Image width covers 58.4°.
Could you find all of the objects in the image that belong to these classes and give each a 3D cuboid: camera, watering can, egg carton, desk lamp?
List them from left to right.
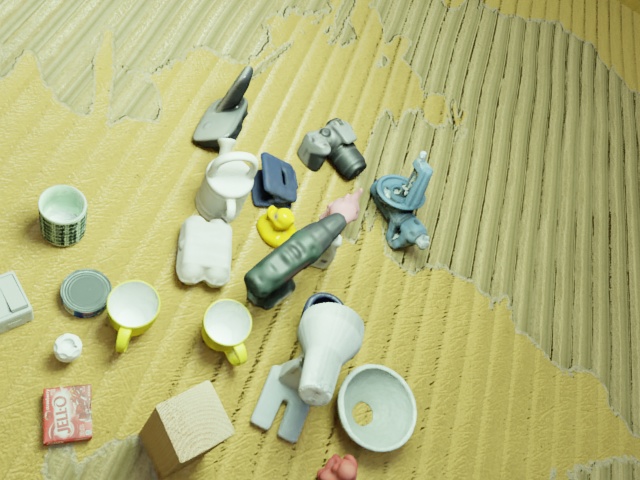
[{"bbox_3d":[-0.230,0.022,1.143,0.107,0.069,0.150,8,60,-21],"label":"egg carton"},{"bbox_3d":[-0.190,-0.128,1.169,0.101,0.193,0.172,-20,73,-32],"label":"watering can"},{"bbox_3d":[-0.016,0.238,1.031,0.118,0.213,0.203,27,55,-8],"label":"desk lamp"},{"bbox_3d":[0.044,-0.215,1.384,0.143,0.100,0.136,-29,77,-34],"label":"camera"}]

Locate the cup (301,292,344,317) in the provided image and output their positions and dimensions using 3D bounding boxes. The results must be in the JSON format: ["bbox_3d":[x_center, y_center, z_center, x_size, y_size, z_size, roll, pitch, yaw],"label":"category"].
[{"bbox_3d":[0.006,0.173,1.151,0.092,0.094,0.117,-33,80,-35],"label":"cup"}]

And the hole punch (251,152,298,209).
[{"bbox_3d":[-0.096,-0.134,1.280,0.101,0.091,0.108,3,62,-23],"label":"hole punch"}]

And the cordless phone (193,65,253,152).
[{"bbox_3d":[-0.204,-0.291,1.260,0.094,0.184,0.147,23,56,-11],"label":"cordless phone"}]

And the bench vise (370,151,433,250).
[{"bbox_3d":[0.218,-0.091,1.321,0.122,0.219,0.207,-32,79,-34],"label":"bench vise"}]

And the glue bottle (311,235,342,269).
[{"bbox_3d":[0.011,0.004,1.200,0.078,0.173,0.037,19,56,-14],"label":"glue bottle"}]

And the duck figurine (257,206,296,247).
[{"bbox_3d":[-0.080,-0.032,1.233,0.104,0.086,0.078,39,54,0],"label":"duck figurine"}]

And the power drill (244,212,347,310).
[{"bbox_3d":[-0.062,0.049,1.120,0.075,0.208,0.230,48,54,7],"label":"power drill"}]

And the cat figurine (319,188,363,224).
[{"bbox_3d":[0.057,-0.072,1.299,0.067,0.117,0.128,42,54,2],"label":"cat figurine"}]

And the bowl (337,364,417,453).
[{"bbox_3d":[0.100,0.332,1.117,0.168,0.074,0.167,11,59,-19],"label":"bowl"}]

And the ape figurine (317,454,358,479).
[{"bbox_3d":[0.039,0.419,1.029,0.078,0.092,0.076,3,62,-23],"label":"ape figurine"}]
